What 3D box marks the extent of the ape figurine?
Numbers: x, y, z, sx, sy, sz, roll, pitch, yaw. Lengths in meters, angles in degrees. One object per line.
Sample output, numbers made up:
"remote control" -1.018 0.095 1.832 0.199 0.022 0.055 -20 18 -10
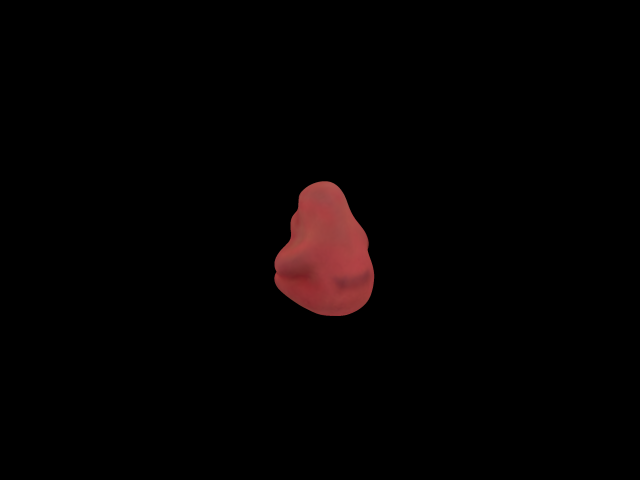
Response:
"ape figurine" 0.004 0.001 0.400 0.078 0.092 0.076 -14 32 -23
